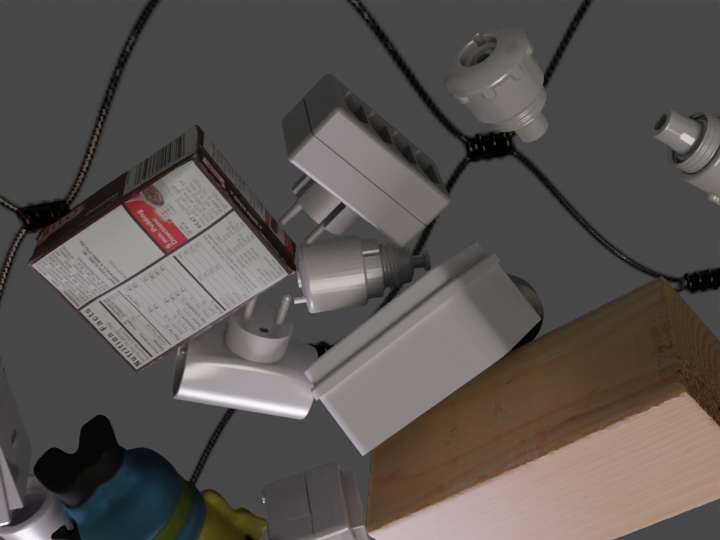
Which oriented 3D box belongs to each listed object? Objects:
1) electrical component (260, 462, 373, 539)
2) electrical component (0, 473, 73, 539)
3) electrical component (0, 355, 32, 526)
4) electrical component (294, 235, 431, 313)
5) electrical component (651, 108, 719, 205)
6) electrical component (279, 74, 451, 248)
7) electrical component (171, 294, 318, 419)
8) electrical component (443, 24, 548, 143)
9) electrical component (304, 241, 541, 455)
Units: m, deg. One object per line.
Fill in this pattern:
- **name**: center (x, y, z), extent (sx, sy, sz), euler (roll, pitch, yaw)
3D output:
- **electrical component**: center (-0.018, 0.182, 0.699), extent (0.061, 0.061, 0.096), euler (-20, 123, 3)
- **electrical component**: center (-0.196, 0.164, 0.669), extent (0.044, 0.044, 0.065), euler (-20, 128, 3)
- **electrical component**: center (-0.224, 0.092, 0.607), extent (0.061, 0.061, 0.096), euler (-4, 122, -8)
- **electrical component**: center (0.000, 0.000, 0.602), extent (0.078, 0.040, 0.040), euler (-8, 123, -5)
- **electrical component**: center (0.190, -0.068, 0.592), extent (0.062, 0.048, 0.048), euler (25, 114, -16)
- **electrical component**: center (-0.010, -0.044, 0.568), extent (0.083, 0.047, 0.076), euler (37, 110, -27)
- **electrical component**: center (-0.061, 0.045, 0.617), extent (0.077, 0.043, 0.079), euler (12, 119, -17)
- **electrical component**: center (0.076, -0.092, 0.557), extent (0.048, 0.048, 0.062), euler (-35, 128, 12)
- **electrical component**: center (0.034, 0.042, 0.595), extent (0.113, 0.078, 0.057), euler (-40, 85, 28)
